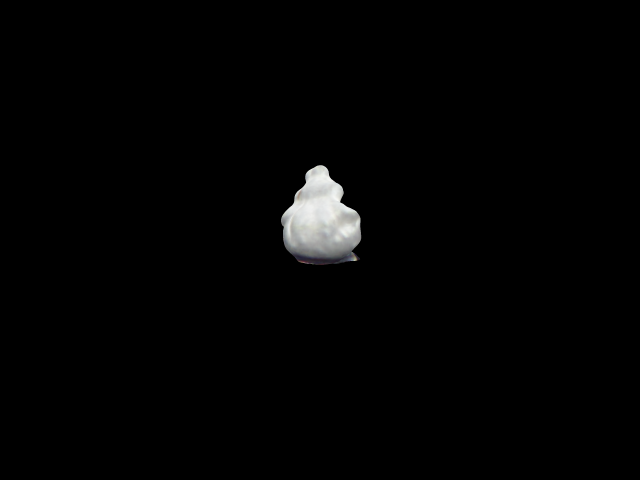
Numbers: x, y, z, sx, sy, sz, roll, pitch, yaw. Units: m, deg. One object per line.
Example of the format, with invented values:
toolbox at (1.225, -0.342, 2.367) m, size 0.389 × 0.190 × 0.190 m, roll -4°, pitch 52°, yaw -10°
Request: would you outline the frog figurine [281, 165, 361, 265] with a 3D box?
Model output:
frog figurine at (0.003, -0.043, 0.850) m, size 0.137 × 0.158 × 0.123 m, roll 6°, pitch 10°, yaw 35°
